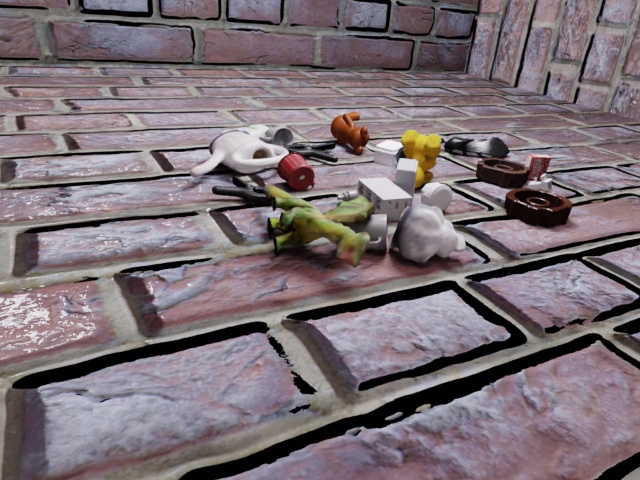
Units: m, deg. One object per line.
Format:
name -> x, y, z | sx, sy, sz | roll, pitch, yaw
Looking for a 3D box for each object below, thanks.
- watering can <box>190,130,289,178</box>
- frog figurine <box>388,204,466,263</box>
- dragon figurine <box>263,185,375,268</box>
watering can -> -0.265, -0.257, 1.556 | 0.350, 0.102, 0.227 | -15, 32, -35
frog figurine -> 0.249, -0.007, 1.158 | 0.160, 0.120, 0.140 | 21, 61, 12
dragon figurine -> 0.004, -0.059, 1.174 | 0.243, 0.119, 0.418 | -5, 30, -10
